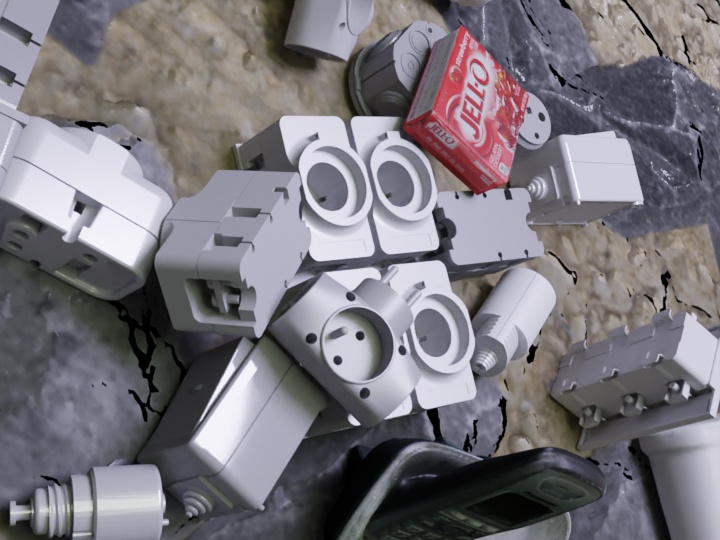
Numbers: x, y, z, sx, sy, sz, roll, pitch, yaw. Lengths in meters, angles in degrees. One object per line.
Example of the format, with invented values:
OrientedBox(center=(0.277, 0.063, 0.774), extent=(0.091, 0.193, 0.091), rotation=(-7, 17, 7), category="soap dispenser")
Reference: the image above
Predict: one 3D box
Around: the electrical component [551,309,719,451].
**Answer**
OrientedBox(center=(0.199, 0.076, 0.759), extent=(0.063, 0.121, 0.078), rotation=(38, 54, -17), category="electrical component")

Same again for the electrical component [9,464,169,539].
OrientedBox(center=(-0.133, 0.118, 0.533), extent=(0.078, 0.040, 0.040), rotation=(1, 74, -21), category="electrical component")

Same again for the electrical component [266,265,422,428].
OrientedBox(center=(0.003, 0.031, 0.585), extent=(0.077, 0.044, 0.079), rotation=(46, 65, -7), category="electrical component")

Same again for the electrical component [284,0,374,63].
OrientedBox(center=(-0.014, -0.179, 0.723), extent=(0.079, 0.044, 0.077), rotation=(4, 101, -72), category="electrical component")

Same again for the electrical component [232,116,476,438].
OrientedBox(center=(0.000, 0.000, 0.667), extent=(0.105, 0.060, 0.186), rotation=(-6, 79, -40), category="electrical component")

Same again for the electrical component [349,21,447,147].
OrientedBox(center=(0.036, -0.128, 0.747), extent=(0.080, 0.051, 0.080), rotation=(14, 66, -35), category="electrical component")

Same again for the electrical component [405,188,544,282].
OrientedBox(center=(0.071, -0.023, 0.735), extent=(0.089, 0.056, 0.050), rotation=(-6, 78, -40), category="electrical component")

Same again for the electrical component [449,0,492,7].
OrientedBox(center=(0.082, -0.240, 0.805), extent=(0.051, 0.080, 0.080), rotation=(33, 56, -32), category="electrical component")

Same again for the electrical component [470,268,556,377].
OrientedBox(center=(0.100, 0.040, 0.744), extent=(0.043, 0.043, 0.081), rotation=(50, 51, -14), category="electrical component")

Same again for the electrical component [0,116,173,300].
OrientedBox(center=(-0.150, -0.034, 0.563), extent=(0.095, 0.054, 0.059), rotation=(32, 57, -26), category="electrical component")

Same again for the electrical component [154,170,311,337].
OrientedBox(center=(-0.069, -0.011, 0.576), extent=(0.089, 0.056, 0.050), rotation=(-65, 152, -49), category="electrical component")

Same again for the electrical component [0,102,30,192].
OrientedBox(center=(-0.255, -0.063, 0.455), extent=(0.186, 0.105, 0.060), rotation=(26, 60, -29), category="electrical component")

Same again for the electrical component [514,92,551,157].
OrientedBox(center=(0.106, -0.102, 0.791), extent=(0.045, 0.055, 0.045), rotation=(14, 66, -35), category="electrical component")

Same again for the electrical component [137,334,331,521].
OrientedBox(center=(-0.073, 0.087, 0.576), extent=(0.061, 0.062, 0.096), rotation=(47, 51, -17), category="electrical component")

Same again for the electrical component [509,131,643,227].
OrientedBox(center=(0.158, -0.070, 0.817), extent=(0.096, 0.062, 0.061), rotation=(-2, 76, -39), category="electrical component")

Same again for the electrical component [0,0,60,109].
OrientedBox(center=(-0.200, -0.120, 0.556), extent=(0.056, 0.050, 0.089), rotation=(28, 59, -29), category="electrical component")
